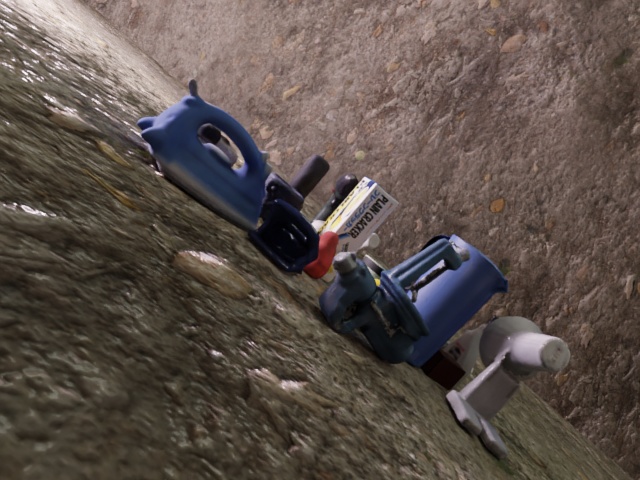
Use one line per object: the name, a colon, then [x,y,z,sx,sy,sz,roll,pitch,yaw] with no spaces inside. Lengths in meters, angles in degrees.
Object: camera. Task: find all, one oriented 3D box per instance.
camera: [-0.246,-0.207,1.142,0.144,0.100,0.136,35,9,-50]

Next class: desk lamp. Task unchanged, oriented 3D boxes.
desk lamp: [0.331,0.239,1.002,0.118,0.213,0.203,41,6,-3]

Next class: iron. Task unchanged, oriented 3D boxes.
iron: [-0.161,-0.132,0.930,0.259,0.141,0.118,38,6,-32]

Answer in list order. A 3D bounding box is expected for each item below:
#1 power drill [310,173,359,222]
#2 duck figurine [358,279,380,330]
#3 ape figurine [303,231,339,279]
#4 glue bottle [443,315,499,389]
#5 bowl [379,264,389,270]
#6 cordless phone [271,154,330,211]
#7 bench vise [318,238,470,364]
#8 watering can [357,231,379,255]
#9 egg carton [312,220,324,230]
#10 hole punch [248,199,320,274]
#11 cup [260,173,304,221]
power drill: [0.035,-0.096,1.617,0.075,0.208,0.230,41,6,1]
duck figurine: [0.086,0.110,1.001,0.105,0.086,0.077,38,6,-29]
ape figurine: [0.001,0.022,1.081,0.078,0.092,0.076,38,6,-28]
glue bottle: [0.306,0.221,1.183,0.037,0.173,0.078,38,6,-30]
bowl: [0.205,0.146,1.579,0.167,0.074,0.167,41,6,-4]
cordless phone: [-0.079,-0.137,1.284,0.148,0.185,0.094,40,6,-12]
bench vise: [0.122,0.071,0.862,0.208,0.219,0.121,35,8,-45]
watering can: [0.099,-0.019,1.525,0.172,0.194,0.101,45,7,35]
egg carton: [0.013,0.005,1.404,0.107,0.069,0.150,42,6,5]
hole punch: [-0.051,-0.006,0.958,0.108,0.091,0.101,43,6,15]
cup: [-0.098,-0.081,1.187,0.091,0.095,0.118,43,6,20]
